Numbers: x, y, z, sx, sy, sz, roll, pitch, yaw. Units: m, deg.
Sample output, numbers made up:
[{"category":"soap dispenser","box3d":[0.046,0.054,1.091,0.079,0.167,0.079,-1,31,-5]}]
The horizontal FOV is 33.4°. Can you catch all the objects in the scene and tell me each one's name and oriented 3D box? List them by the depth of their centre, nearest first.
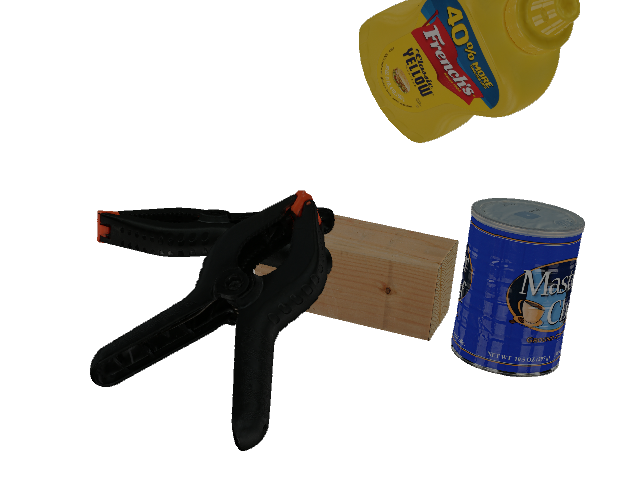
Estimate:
[{"category":"clamp","box3d":[-0.042,0.044,0.629,0.120,0.171,0.039,30,-24,28]},{"category":"mustard bottle","box3d":[0.097,-0.123,0.678,0.058,0.096,0.192,-28,7,-25]},{"category":"clamp","box3d":[-0.084,-0.004,0.899,0.210,0.036,0.164,2,13,-6]},{"category":"coffee can","box3d":[0.181,0.041,0.989,0.103,0.140,0.103,6,17,-2]},{"category":"wood block","box3d":[0.038,0.033,1.187,0.206,0.091,0.090,13,24,17]}]
